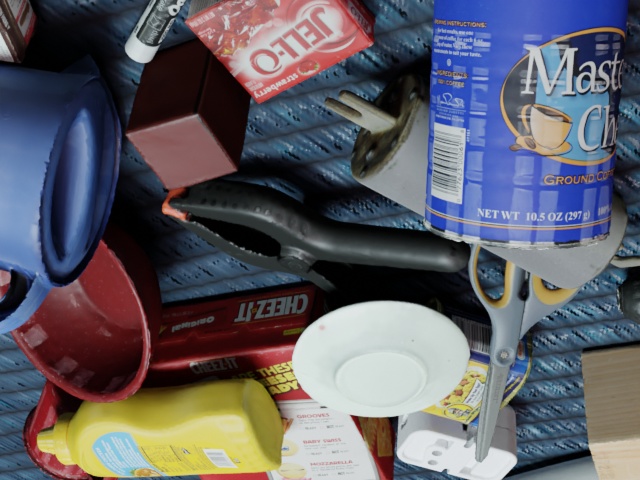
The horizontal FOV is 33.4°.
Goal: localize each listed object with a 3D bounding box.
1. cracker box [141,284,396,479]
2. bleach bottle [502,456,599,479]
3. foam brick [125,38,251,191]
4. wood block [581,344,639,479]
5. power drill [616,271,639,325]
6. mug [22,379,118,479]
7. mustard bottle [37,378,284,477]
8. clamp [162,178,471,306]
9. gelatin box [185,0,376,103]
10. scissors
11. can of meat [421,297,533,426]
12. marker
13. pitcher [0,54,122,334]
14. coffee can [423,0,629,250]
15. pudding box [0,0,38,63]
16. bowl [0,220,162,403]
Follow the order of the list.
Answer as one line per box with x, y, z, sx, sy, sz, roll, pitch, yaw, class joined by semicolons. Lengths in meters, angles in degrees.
-0.043;0.137;0.896;0.164;0.072;0.213;-10;134;17;cracker box
0.251;0.231;0.962;0.251;0.068;0.102;-29;127;31;bleach bottle
-0.079;-0.079;0.661;0.051;0.078;0.053;-14;133;20;foam brick
0.315;0.132;0.823;0.206;0.090;0.090;-10;135;18;wood block
0.303;0.104;0.734;0.185;0.187;0.057;-4;172;20;power drill
-0.198;0.158;0.915;0.093;0.117;0.082;-3;140;-31;mug
-0.130;0.150;0.826;0.192;0.058;0.096;-7;144;15;mustard bottle
-0.005;0.001;0.745;0.210;0.036;0.165;24;154;-10;clamp
-0.023;-0.129;0.631;0.089;0.030;0.073;-22;130;29;gelatin box
0.153;0.073;0.784;0.096;0.016;0.202;-9;113;1;scissors
0.109;0.100;0.844;0.084;0.057;0.102;17;137;-12;can of meat
-0.083;-0.151;0.626;0.020;0.020;0.121;25;135;-18;marker
-0.258;-0.047;0.665;0.243;0.149;0.145;11;120;6;pitcher
0.109;-0.075;0.574;0.103;0.102;0.140;2;104;6;coffee can
-0.230;-0.148;0.615;0.113;0.039;0.090;11;157;6;pudding box
-0.170;0.038;0.788;0.162;0.055;0.162;17;123;29;bowl
